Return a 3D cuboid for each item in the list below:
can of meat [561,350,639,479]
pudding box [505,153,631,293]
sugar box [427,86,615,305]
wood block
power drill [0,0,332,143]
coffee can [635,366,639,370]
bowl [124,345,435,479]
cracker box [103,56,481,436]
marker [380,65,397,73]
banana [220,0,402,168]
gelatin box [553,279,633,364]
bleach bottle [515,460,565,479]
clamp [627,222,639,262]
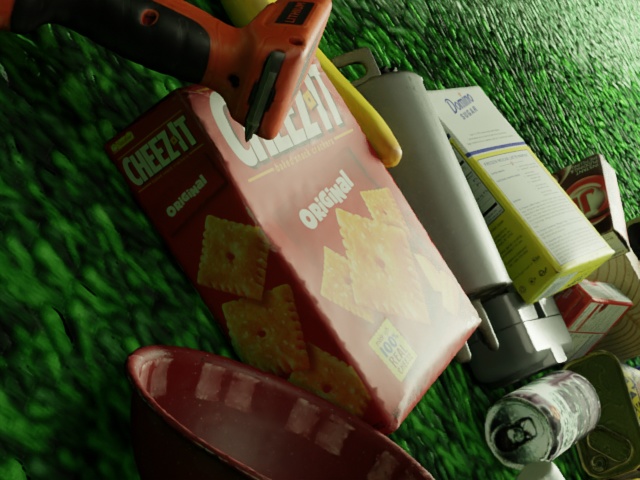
[{"bbox_3d":[0.251,0.151,0.891,0.083,0.058,0.102,24,47,-49],"label":"can of meat"},{"bbox_3d":[0.196,-0.011,0.892,0.039,0.114,0.090,42,35,-32],"label":"pudding box"},{"bbox_3d":[0.139,-0.039,0.819,0.093,0.048,0.176,-14,60,-50],"label":"sugar box"},{"bbox_3d":[0.292,0.042,1.009,0.091,0.090,0.205,62,31,2],"label":"wood block"},{"bbox_3d":[-0.091,-0.128,0.560,0.187,0.057,0.184,19,32,-2],"label":"power drill"},{"bbox_3d":[0.358,0.141,0.971,0.102,0.141,0.103,35,39,-35],"label":"coffee can"},{"bbox_3d":[-0.024,0.109,0.484,0.162,0.055,0.162,26,6,-3],"label":"bowl"},{"bbox_3d":[-0.004,0.001,0.632,0.214,0.072,0.164,58,31,-1],"label":"cracker box"},{"bbox_3d":[0.090,-0.100,0.905,0.121,0.020,0.020,48,33,-19],"label":"marker"},{"bbox_3d":[-0.015,-0.121,0.725,0.198,0.037,0.069,50,4,4],"label":"banana"},{"bbox_3d":[0.209,0.068,0.881,0.089,0.073,0.030,8,34,-52],"label":"gelatin box"},{"bbox_3d":[0.216,0.248,0.711,0.251,0.103,0.068,54,28,-11],"label":"bleach bottle"},{"bbox_3d":[0.317,0.052,0.913,0.120,0.039,0.171,-26,92,-53],"label":"clamp"}]
